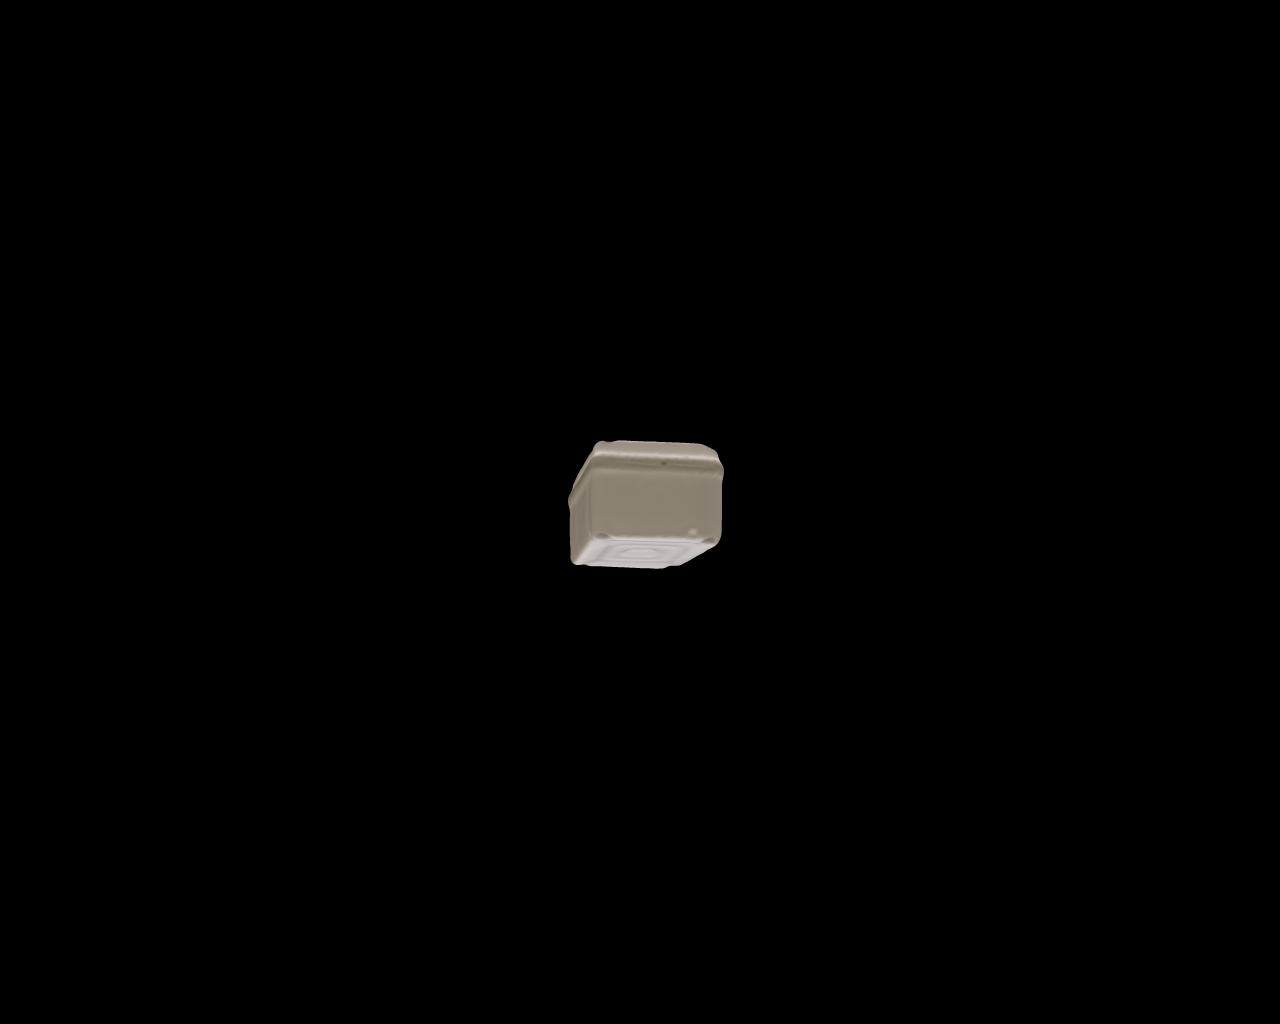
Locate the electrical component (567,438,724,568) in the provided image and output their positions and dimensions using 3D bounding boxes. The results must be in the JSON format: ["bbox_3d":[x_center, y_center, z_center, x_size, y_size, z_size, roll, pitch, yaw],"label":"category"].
[{"bbox_3d":[0.001,-0.003,0.650,0.078,0.057,0.113,2,-12,-11],"label":"electrical component"}]
